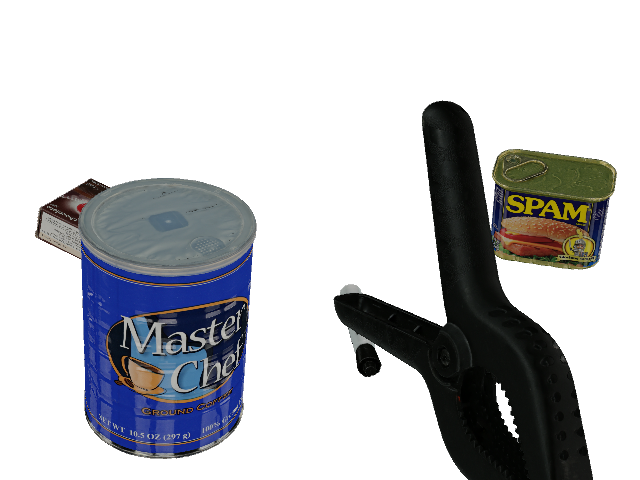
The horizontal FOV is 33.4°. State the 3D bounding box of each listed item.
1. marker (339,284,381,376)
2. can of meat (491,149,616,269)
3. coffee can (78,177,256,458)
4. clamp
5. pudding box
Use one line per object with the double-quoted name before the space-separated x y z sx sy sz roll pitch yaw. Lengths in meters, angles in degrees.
"marker" 0.032 0.073 0.873 0.020 0.020 0.121 0 27 -6
"can of meat" 0.199 -0.025 0.928 0.102 0.084 0.057 9 41 14
"coffee can" -0.094 0.047 0.654 0.103 0.140 0.103 4 31 -3
"clamp" 0.076 0.045 0.527 0.036 0.165 0.210 -7 44 -27
"pudding box" -0.201 -0.010 1.025 0.113 0.039 0.090 23 27 12
